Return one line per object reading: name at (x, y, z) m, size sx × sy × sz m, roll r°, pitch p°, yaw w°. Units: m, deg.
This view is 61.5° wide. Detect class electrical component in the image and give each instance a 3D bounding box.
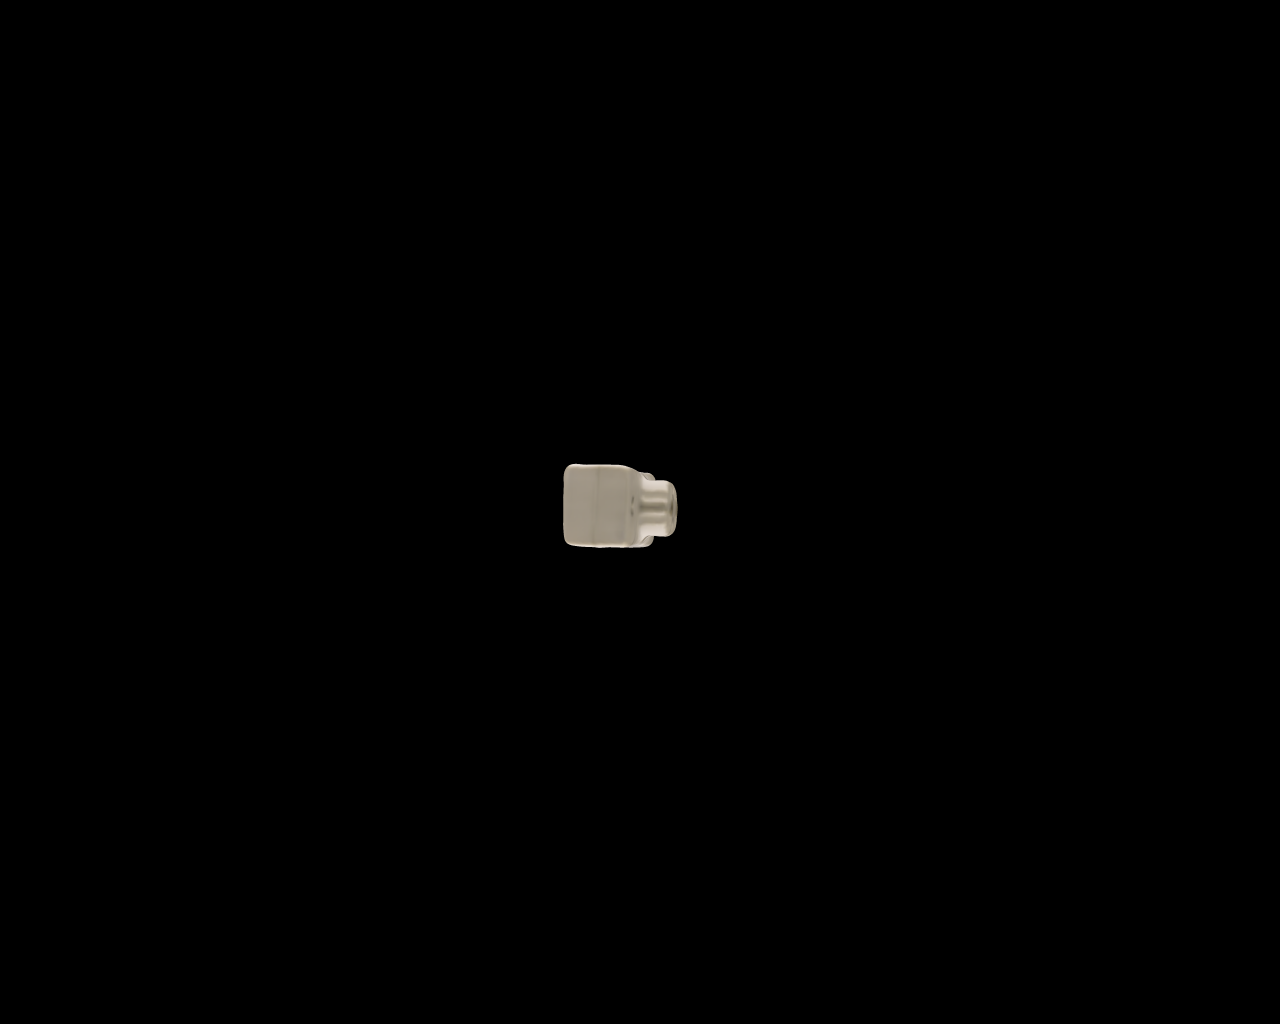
electrical component at (0.001, -0.003, 0.650) m, size 0.076 × 0.047 × 0.083 m, roll 0°, pitch -2°, yaw 11°
